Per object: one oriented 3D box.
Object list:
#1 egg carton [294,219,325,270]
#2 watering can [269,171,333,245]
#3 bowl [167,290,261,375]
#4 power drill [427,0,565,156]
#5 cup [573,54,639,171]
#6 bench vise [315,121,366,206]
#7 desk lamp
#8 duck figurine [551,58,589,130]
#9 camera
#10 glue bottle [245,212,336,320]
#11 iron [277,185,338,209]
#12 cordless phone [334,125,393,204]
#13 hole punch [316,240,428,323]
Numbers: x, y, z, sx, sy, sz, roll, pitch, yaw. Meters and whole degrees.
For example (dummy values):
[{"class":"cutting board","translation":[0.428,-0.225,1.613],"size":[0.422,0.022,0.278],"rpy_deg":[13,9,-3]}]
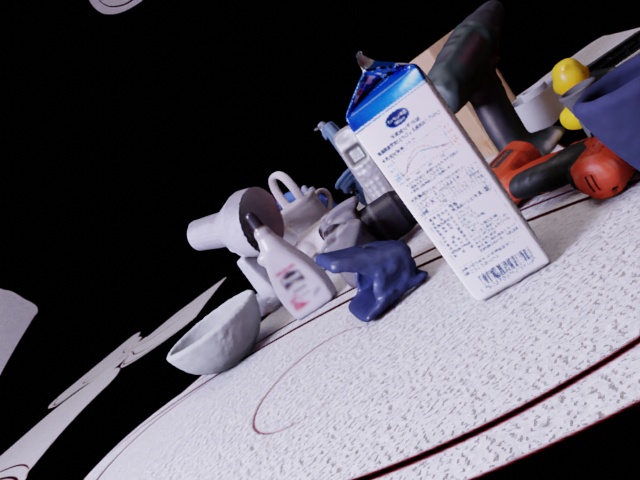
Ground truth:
[{"class":"egg carton","translation":[0.010,0.004,1.074],"size":[0.107,0.069,0.150],"rpy_deg":[-35,9,15]},{"class":"watering can","translation":[-0.049,-0.060,1.232],"size":[0.100,0.194,0.173],"rpy_deg":[-29,12,44]},{"class":"bowl","translation":[-0.150,0.156,0.890],"size":[0.167,0.075,0.167],"rpy_deg":[-36,9,7]},{"class":"power drill","translation":[0.239,-0.203,0.782],"size":[0.230,0.208,0.075],"rpy_deg":[-43,11,-35]},{"class":"cup","translation":[0.280,-0.105,0.475],"size":[0.118,0.095,0.091],"rpy_deg":[-42,10,-28]},{"class":"bench vise","translation":[0.086,-0.169,1.180],"size":[0.122,0.220,0.207],"rpy_deg":[-41,10,-26]},{"class":"desk lamp","translation":[-0.134,0.028,1.038],"size":[0.202,0.213,0.118],"rpy_deg":[-30,11,38]},{"class":"duck figurine","translation":[0.344,-0.202,0.765],"size":[0.077,0.086,0.105],"rpy_deg":[-33,10,26]},{"class":"camera","translation":[0.071,-0.020,0.844],"size":[0.136,0.101,0.143],"rpy_deg":[-35,9,13]},{"class":"glue bottle","translation":[-0.054,0.031,0.837],"size":[0.078,0.173,0.037],"rpy_deg":[-35,9,12]},{"class":"iron","translation":[-0.038,-0.071,1.422],"size":[0.257,0.141,0.119],"rpy_deg":[-27,13,50]},{"class":"cordless phone","translation":[0.119,-0.142,1.020],"size":[0.147,0.185,0.094],"rpy_deg":[-34,9,20]},{"class":"hole punch","translation":[0.057,0.030,0.672],"size":[0.101,0.091,0.108],"rpy_deg":[-38,9,-7]}]
